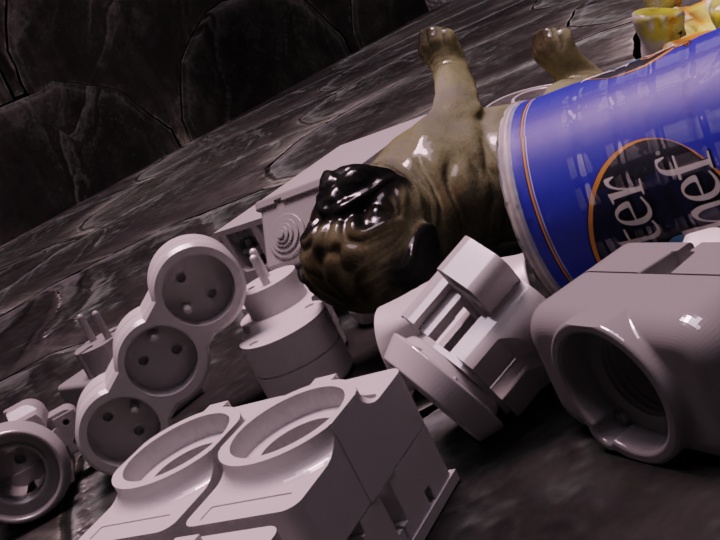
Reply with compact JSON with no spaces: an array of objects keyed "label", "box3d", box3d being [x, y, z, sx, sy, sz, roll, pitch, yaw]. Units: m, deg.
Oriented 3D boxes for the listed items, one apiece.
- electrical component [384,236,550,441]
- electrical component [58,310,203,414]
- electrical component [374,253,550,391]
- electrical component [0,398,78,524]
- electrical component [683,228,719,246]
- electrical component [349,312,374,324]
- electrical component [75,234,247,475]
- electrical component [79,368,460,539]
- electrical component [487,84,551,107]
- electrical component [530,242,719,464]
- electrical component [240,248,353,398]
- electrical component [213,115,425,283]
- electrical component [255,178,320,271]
[{"label":"electrical component","box3d":[0.047,0.031,0.436,0.057,0.078,0.058,-49,47,-4]},{"label":"electrical component","box3d":[-0.155,0.059,0.681,0.083,0.075,0.047,-11,20,46]},{"label":"electrical component","box3d":[0.054,0.019,0.521,0.077,0.043,0.079,-21,14,19]},{"label":"electrical component","box3d":[-0.192,0.109,0.606,0.078,0.058,0.057,-29,11,-10]},{"label":"electrical component","box3d":[0.147,0.006,0.401,0.043,0.043,0.062,-32,16,-22]},{"label":"electrical component","box3d":[0.000,0.000,0.649,0.035,0.061,0.035,-25,13,6]},{"label":"electrical component","box3d":[-0.115,0.043,0.613,0.138,0.052,0.074,-62,16,1]},{"label":"electrical component","box3d":[-0.055,0.106,0.360,0.105,0.060,0.186,-17,16,32]},{"label":"electrical component","box3d":[0.140,-0.104,0.824,0.099,0.064,0.099,-13,23,6]},{"label":"electrical component","box3d":[0.107,0.027,0.372,0.059,0.053,0.095,-32,15,-23]},{"label":"electrical component","box3d":[-0.046,0.021,0.629,0.052,0.073,0.138,-26,14,0]},{"label":"electrical component","box3d":[-0.014,-0.054,0.876,0.105,0.060,0.186,-14,18,40]},{"label":"electrical component","box3d":[-0.007,-0.026,0.712,0.100,0.048,0.100,-17,-18,32]}]
